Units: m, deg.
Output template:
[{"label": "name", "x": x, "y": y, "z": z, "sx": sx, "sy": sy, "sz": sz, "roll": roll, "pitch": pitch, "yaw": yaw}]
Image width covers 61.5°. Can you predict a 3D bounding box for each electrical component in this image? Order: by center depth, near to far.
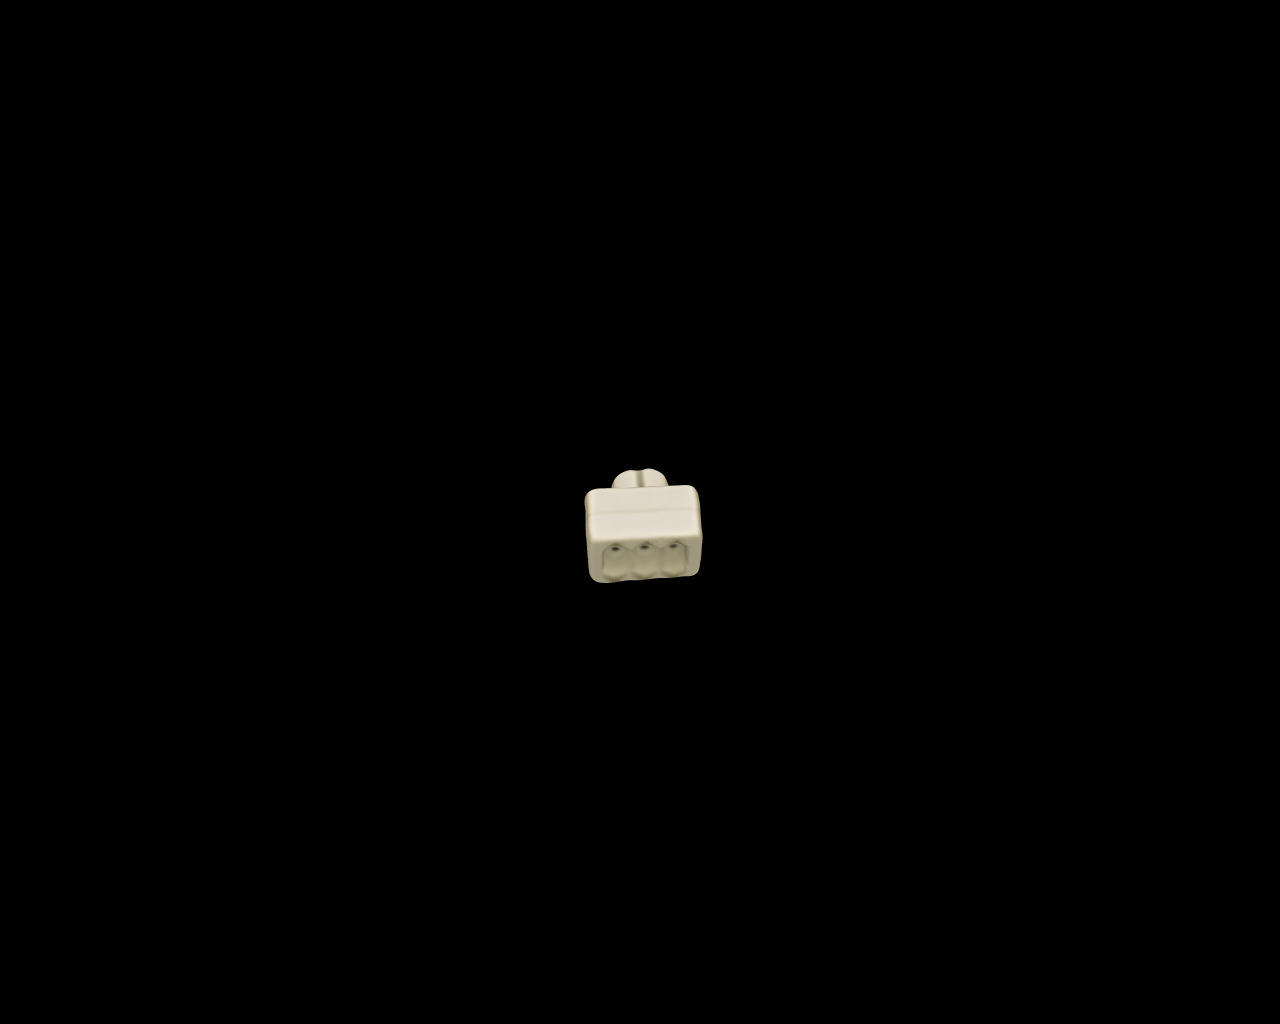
[{"label": "electrical component", "x": 0.001, "y": -0.003, "z": 0.650, "sx": 0.066, "sy": 0.077, "sz": 0.047, "roll": -3, "pitch": -34, "yaw": -2}]
